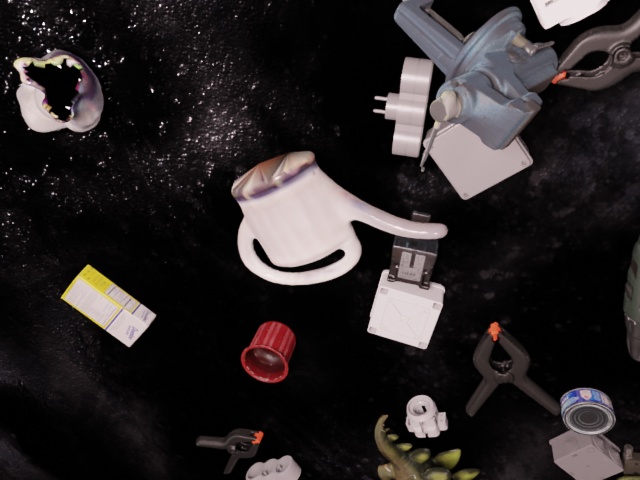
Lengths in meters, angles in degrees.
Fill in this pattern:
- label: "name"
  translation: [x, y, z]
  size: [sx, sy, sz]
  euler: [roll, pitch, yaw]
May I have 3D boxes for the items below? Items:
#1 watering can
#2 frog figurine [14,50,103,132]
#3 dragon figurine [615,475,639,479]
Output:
- label: "watering can"
  translation: [0.002, -0.041, 0.807]
  size: [0.345, 0.106, 0.221]
  euler: [-18, 112, 26]
- label: "frog figurine"
  translation: [-0.426, -0.231, 0.846]
  size: [0.136, 0.124, 0.158]
  euler: [36, 160, -16]
- label: "dragon figurine"
  translation: [0.631, 0.520, 0.956]
  size: [0.404, 0.124, 0.242]
  euler: [-39, 94, 29]
